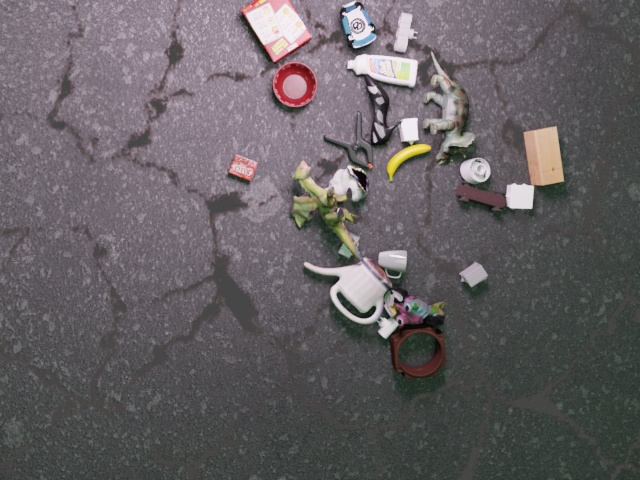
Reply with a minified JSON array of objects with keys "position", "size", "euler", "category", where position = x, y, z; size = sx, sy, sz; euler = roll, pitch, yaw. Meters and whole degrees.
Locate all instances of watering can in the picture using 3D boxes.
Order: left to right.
[{"position":[0.122,0.154,1.945],"size":[0.224,0.347,0.104],"euler":[-44,0,0],"category":"watering can"}]

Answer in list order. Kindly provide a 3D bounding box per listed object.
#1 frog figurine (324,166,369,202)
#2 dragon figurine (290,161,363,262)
[{"position":[0.100,-0.197,1.921],"size":[0.157,0.136,0.125],"euler":[-36,12,38],"category":"frog figurine"},{"position":[0.006,-0.095,1.891],"size":[0.242,0.404,0.124],"euler":[-2,23,35],"category":"dragon figurine"}]
